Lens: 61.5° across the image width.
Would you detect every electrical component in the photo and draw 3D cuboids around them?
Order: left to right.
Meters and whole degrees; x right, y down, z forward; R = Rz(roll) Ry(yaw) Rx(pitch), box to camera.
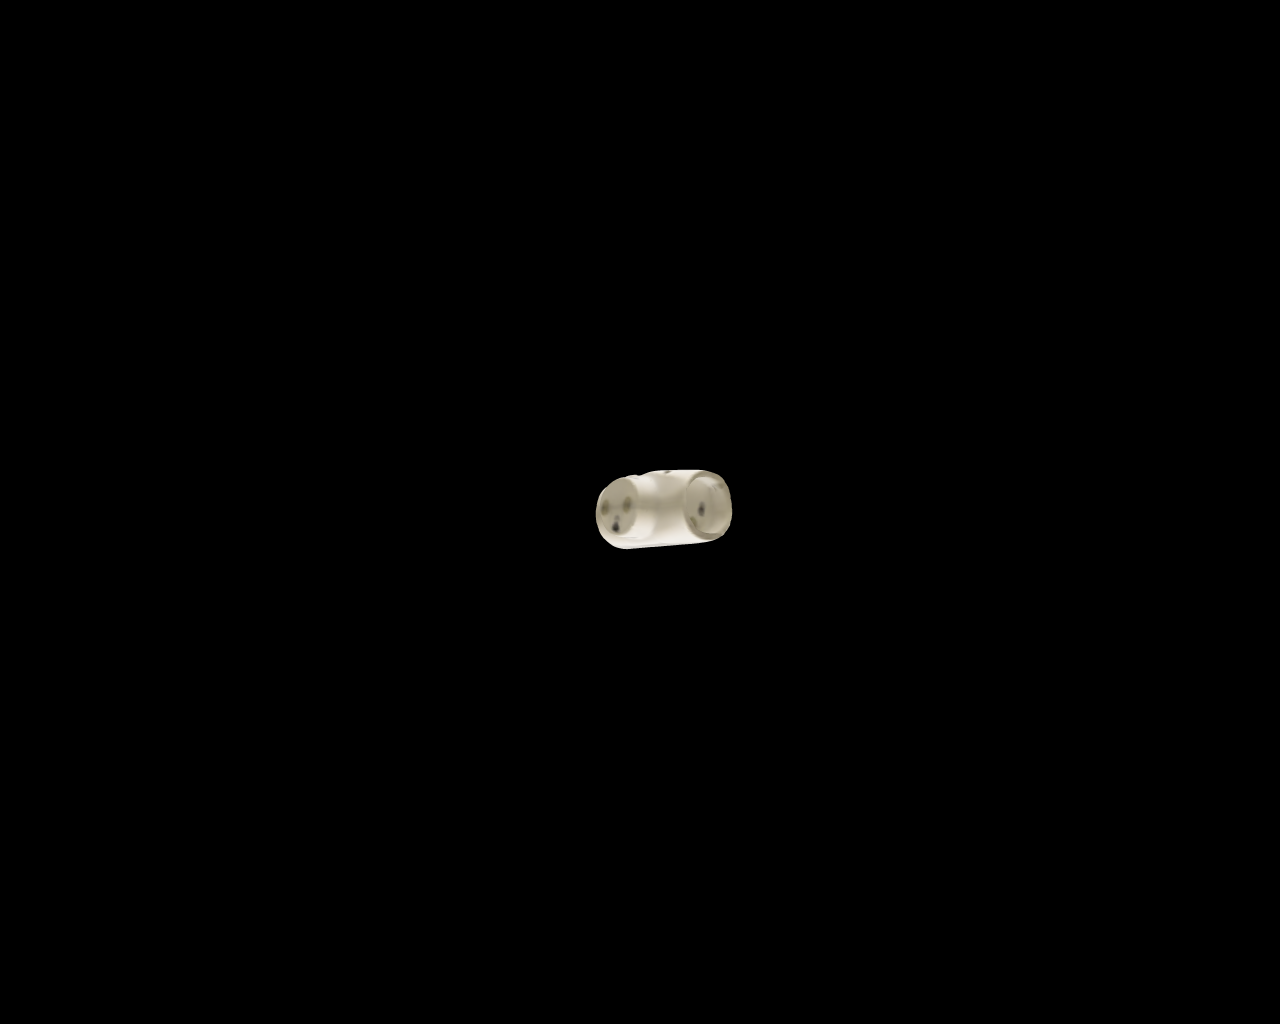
[{"bbox_3d":[0.001,-0.003,0.650,0.079,0.043,0.077,6,-9,-43],"label":"electrical component"}]
